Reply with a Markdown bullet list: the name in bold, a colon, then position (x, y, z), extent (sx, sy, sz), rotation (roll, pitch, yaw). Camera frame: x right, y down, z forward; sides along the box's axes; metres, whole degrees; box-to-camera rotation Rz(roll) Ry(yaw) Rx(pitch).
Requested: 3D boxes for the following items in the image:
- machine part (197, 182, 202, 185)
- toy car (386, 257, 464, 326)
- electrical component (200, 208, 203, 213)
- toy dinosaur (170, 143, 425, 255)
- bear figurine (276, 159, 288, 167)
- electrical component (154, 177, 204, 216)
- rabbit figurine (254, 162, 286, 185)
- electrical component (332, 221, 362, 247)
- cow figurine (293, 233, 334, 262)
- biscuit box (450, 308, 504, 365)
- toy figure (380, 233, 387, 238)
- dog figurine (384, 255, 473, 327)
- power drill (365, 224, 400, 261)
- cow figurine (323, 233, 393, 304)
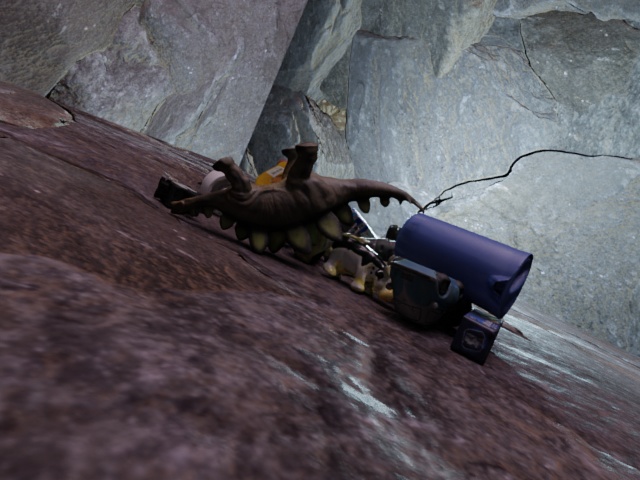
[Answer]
- **machine part**: position (-0.228, -0.120, 1.433), extent (0.079, 0.079, 0.243), rotation (28, 8, 38)
- **toy car**: position (0.179, 0.097, 0.946), extent (0.109, 0.103, 0.161), rotation (24, 0, 38)
- **electrical component**: position (-0.261, -0.074, 1.150), extent (0.063, 0.021, 0.094), rotation (21, 6, -32)
- **toy dinosaur**: position (-0.040, -0.076, 0.996), extent (0.472, 0.198, 0.105), rotation (-9, 10, -4)
- **bear figurine**: position (-0.052, -0.075, 1.273), extent (0.196, 0.120, 0.131), rotation (39, -23, 12)
- **electrical component**: position (-0.266, -0.080, 1.055), extent (0.074, 0.047, 0.119), rotation (17, 10, -47)
- **rabbit figurine**: position (-0.082, -0.057, 1.160), extent (0.122, 0.162, 0.173), rotation (26, -37, 33)
- **electrical component**: position (0.028, -0.036, 1.381), extent (0.134, 0.114, 0.058), rotation (-9, 23, 44)
- **cow figurine**: position (-0.002, -0.004, 1.166), extent (0.086, 0.127, 0.195), rotation (28, 20, 8)
- **biscuit box**: position (0.279, 0.164, 0.945), extent (0.059, 0.062, 0.202), rotation (25, 5, 20)
- **toy figure**: position (0.173, 0.033, 1.466), extent (0.058, 0.064, 0.154), rotation (40, 33, -2)
- **dog figurine**: position (0.212, 0.101, 1.111), extent (0.172, 0.121, 0.191), rotation (0, 22, 0)
- **power drill**: position (0.176, 0.014, 1.315), extent (0.232, 0.086, 0.207), rotation (11, 9, 17)
- **cow figurine**: position (0.094, 0.055, 1.030), extent (0.168, 0.098, 0.068), rotation (26, 0, 26)
